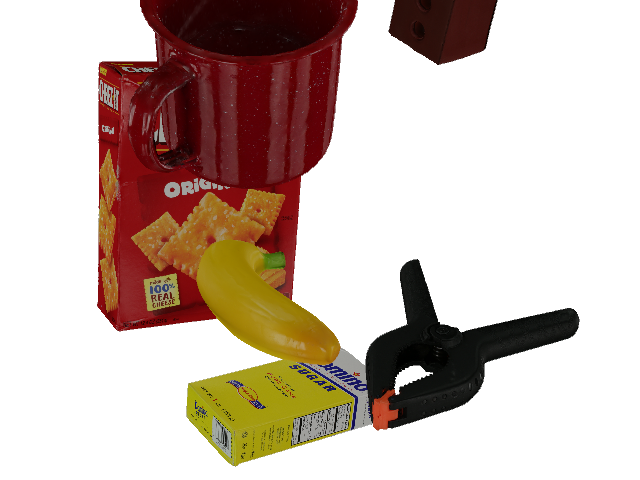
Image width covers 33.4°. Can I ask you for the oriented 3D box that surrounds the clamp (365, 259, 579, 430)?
[{"bbox_3d":[0.092,0.082,0.869,0.165,0.036,0.209,22,37,34],"label":"clamp"}]

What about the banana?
[{"bbox_3d":[-0.041,0.031,0.666,0.069,0.037,0.198,-4,17,-10],"label":"banana"}]

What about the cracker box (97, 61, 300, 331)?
[{"bbox_3d":[-0.101,-0.040,0.900,0.163,0.214,0.072,-5,20,-27],"label":"cracker box"}]

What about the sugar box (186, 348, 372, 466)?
[{"bbox_3d":[-0.030,0.154,1.025,0.175,0.048,0.093,-14,31,-32],"label":"sugar box"}]

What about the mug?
[{"bbox_3d":[-0.040,-0.071,0.478,0.093,0.081,0.117,31,53,22],"label":"mug"}]

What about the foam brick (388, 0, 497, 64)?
[{"bbox_3d":[0.088,-0.170,0.733,0.051,0.078,0.053,-26,51,-35],"label":"foam brick"}]
